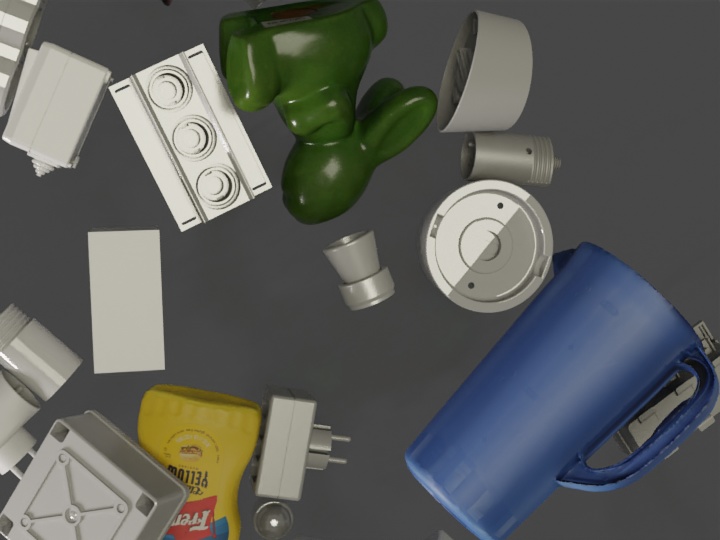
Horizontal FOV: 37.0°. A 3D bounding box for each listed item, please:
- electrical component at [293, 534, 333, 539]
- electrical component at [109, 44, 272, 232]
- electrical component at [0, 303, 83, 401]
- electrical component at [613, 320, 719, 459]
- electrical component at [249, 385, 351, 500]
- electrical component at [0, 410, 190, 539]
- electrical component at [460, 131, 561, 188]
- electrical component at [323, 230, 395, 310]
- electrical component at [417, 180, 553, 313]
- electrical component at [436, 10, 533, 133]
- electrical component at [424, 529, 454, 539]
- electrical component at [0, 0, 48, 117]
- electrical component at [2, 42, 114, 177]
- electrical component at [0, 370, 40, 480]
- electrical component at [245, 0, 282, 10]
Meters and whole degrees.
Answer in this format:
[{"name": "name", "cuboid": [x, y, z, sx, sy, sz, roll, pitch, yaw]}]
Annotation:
[{"name": "electrical component", "cuboid": [-0.034, 0.307, 0.895, 0.089, 0.062, 0.150, 20, 90, -12]}, {"name": "electrical component", "cuboid": [-0.133, -0.103, 0.840, 0.079, 0.063, 0.121, -27, 102, -9]}, {"name": "electrical component", "cuboid": [-0.262, 0.060, 0.839, 0.081, 0.043, 0.043, 43, 85, -11]}, {"name": "electrical component", "cuboid": [0.278, 0.112, 0.943, 0.121, 0.063, 0.078, -35, 100, -7]}, {"name": "electrical component", "cuboid": [-0.046, 0.144, 0.888, 0.076, 0.047, 0.083, 9, 93, -12]}, {"name": "electrical component", "cuboid": [-0.204, 0.182, 0.823, 0.109, 0.056, 0.108, 35, 101, 17]}, {"name": "electrical component", "cuboid": [0.130, -0.093, 0.907, 0.081, 0.043, 0.043, 4, 94, -12]}, {"name": "electrical component", "cuboid": [0.000, 0.000, 0.887, 0.045, 0.045, 0.055, -24, 99, -9]}, {"name": "electrical component", "cuboid": [0.099, -0.021, 0.897, 0.108, 0.060, 0.108, -1, 95, -11]}, {"name": "electrical component", "cuboid": [0.096, -0.158, 0.868, 0.064, 0.099, 0.099, 2, 94, -17]}, {"name": "electrical component", "cuboid": [0.055, 0.273, 0.913, 0.047, 0.065, 0.077, 44, 114, -11]}, {"name": "electrical component", "cuboid": [-0.283, -0.193, 0.811, 0.074, 0.052, 0.138, 20, 90, -12]}, {"name": "electrical component", "cuboid": [-0.236, -0.120, 0.822, 0.061, 0.062, 0.096, 23, 90, -12]}, {"name": "electrical component", "cuboid": [-0.281, 0.132, 0.840, 0.077, 0.044, 0.079, -44, 101, -5]}, {"name": "electrical component", "cuboid": [-0.022, -0.284, 0.829, 0.186, 0.105, 0.060, -43, 101, -6]}]
